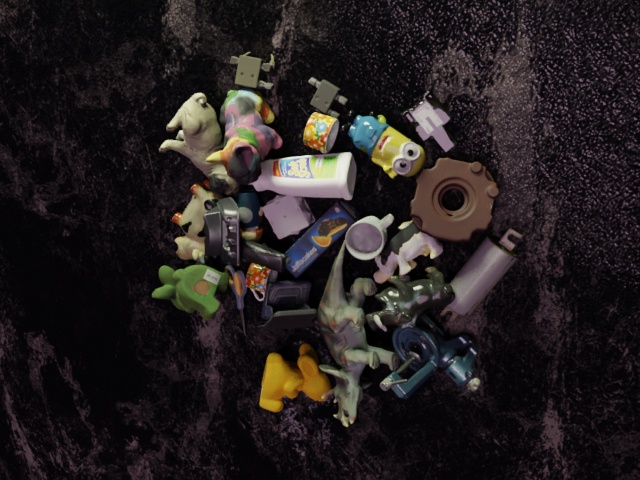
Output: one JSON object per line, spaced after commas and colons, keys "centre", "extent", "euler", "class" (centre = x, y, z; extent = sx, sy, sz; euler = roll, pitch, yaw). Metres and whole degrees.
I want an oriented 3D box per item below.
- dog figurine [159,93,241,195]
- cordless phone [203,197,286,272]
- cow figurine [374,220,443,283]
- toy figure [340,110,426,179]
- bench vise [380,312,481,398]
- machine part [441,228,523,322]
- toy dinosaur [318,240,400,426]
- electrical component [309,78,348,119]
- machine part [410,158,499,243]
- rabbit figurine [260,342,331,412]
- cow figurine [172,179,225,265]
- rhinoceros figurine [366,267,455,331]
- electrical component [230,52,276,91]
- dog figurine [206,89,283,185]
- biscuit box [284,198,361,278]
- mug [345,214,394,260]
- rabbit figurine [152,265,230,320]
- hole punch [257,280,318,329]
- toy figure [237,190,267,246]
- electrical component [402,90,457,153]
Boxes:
{"centre": [-0.232, -0.206, 1.183], "extent": [0.190, 0.121, 0.172], "euler": [35, 138, -3], "class": "dog figurine"}
{"centre": [-0.158, -0.003, 1.182], "extent": [0.184, 0.089, 0.146], "euler": [18, 123, 20], "class": "cordless phone"}
{"centre": [0.174, 0.024, 1.159], "extent": [0.167, 0.068, 0.098], "euler": [-32, 91, 20], "class": "cow figurine"}
{"centre": [0.133, -0.198, 1.094], "extent": [0.180, 0.089, 0.082], "euler": [34, 128, 13], "class": "toy figure"}
{"centre": [0.225, 0.265, 1.145], "extent": [0.223, 0.240, 0.129], "euler": [53, 141, 9], "class": "bench vise"}
{"centre": [0.331, 0.075, 1.124], "extent": [0.079, 0.079, 0.243], "euler": [33, 114, 4], "class": "machine part"}
{"centre": [0.055, 0.205, 1.231], "extent": [0.192, 0.131, 0.404], "euler": [-13, 92, 39], "class": "toy dinosaur"}
{"centre": [0.010, -0.298, 1.128], "extent": [0.094, 0.021, 0.063], "euler": [34, 114, 3], "class": "electrical component"}
{"centre": [0.267, -0.079, 1.077], "extent": [0.179, 0.056, 0.179], "euler": [0, 89, 10], "class": "machine part"}
{"centre": [-0.053, 0.336, 1.321], "extent": [0.173, 0.122, 0.162], "euler": [16, 102, -3], "class": "rabbit figurine"}
{"centre": [-0.281, -0.031, 1.272], "extent": [0.127, 0.085, 0.195], "euler": [40, 113, 8], "class": "cow figurine"}
{"centre": [0.185, 0.130, 1.126], "extent": [0.190, 0.073, 0.112], "euler": [-22, 71, 5], "class": "rhinoceros figurine"}
{"centre": [-0.140, -0.358, 1.137], "extent": [0.102, 0.045, 0.078], "euler": [9, 102, 15], "class": "electrical component"}
{"centre": [-0.164, -0.214, 1.102], "extent": [0.109, 0.219, 0.191], "euler": [-17, 103, 17], "class": "dog figurine"}
{"centre": [-0.002, -0.004, 1.207], "extent": [0.063, 0.059, 0.202], "euler": [45, 114, -1], "class": "biscuit box"}
{"centre": [0.111, -0.020, 1.143], "extent": [0.081, 0.107, 0.109], "euler": [44, 110, -1], "class": "mug"}
{"centre": [-0.322, 0.132, 1.299], "extent": [0.159, 0.121, 0.170], "euler": [21, 151, -22], "class": "rabbit figurine"}
{"centre": [-0.075, 0.153, 1.251], "extent": [0.115, 0.142, 0.092], "euler": [125, 136, -54], "class": "hole punch"}
{"centre": [-0.163, -0.039, 1.247], "extent": [0.064, 0.058, 0.154], "euler": [15, 117, 43], "class": "toy figure"}
{"centre": [0.228, -0.232, 1.070], "extent": [0.119, 0.048, 0.075], "euler": [47, 114, -2], "class": "electrical component"}
